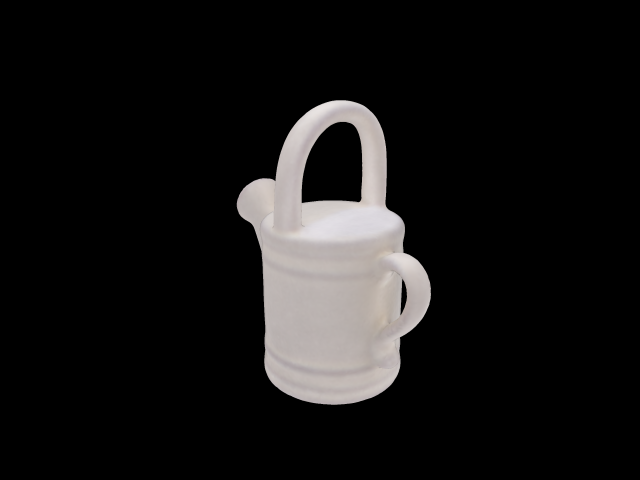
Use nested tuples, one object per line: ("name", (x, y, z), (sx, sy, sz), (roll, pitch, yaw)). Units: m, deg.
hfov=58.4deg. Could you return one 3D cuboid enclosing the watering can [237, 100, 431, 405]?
("watering can", (0.002, 0.002, 0.399), (0.172, 0.194, 0.101), (9, 21, 26))
